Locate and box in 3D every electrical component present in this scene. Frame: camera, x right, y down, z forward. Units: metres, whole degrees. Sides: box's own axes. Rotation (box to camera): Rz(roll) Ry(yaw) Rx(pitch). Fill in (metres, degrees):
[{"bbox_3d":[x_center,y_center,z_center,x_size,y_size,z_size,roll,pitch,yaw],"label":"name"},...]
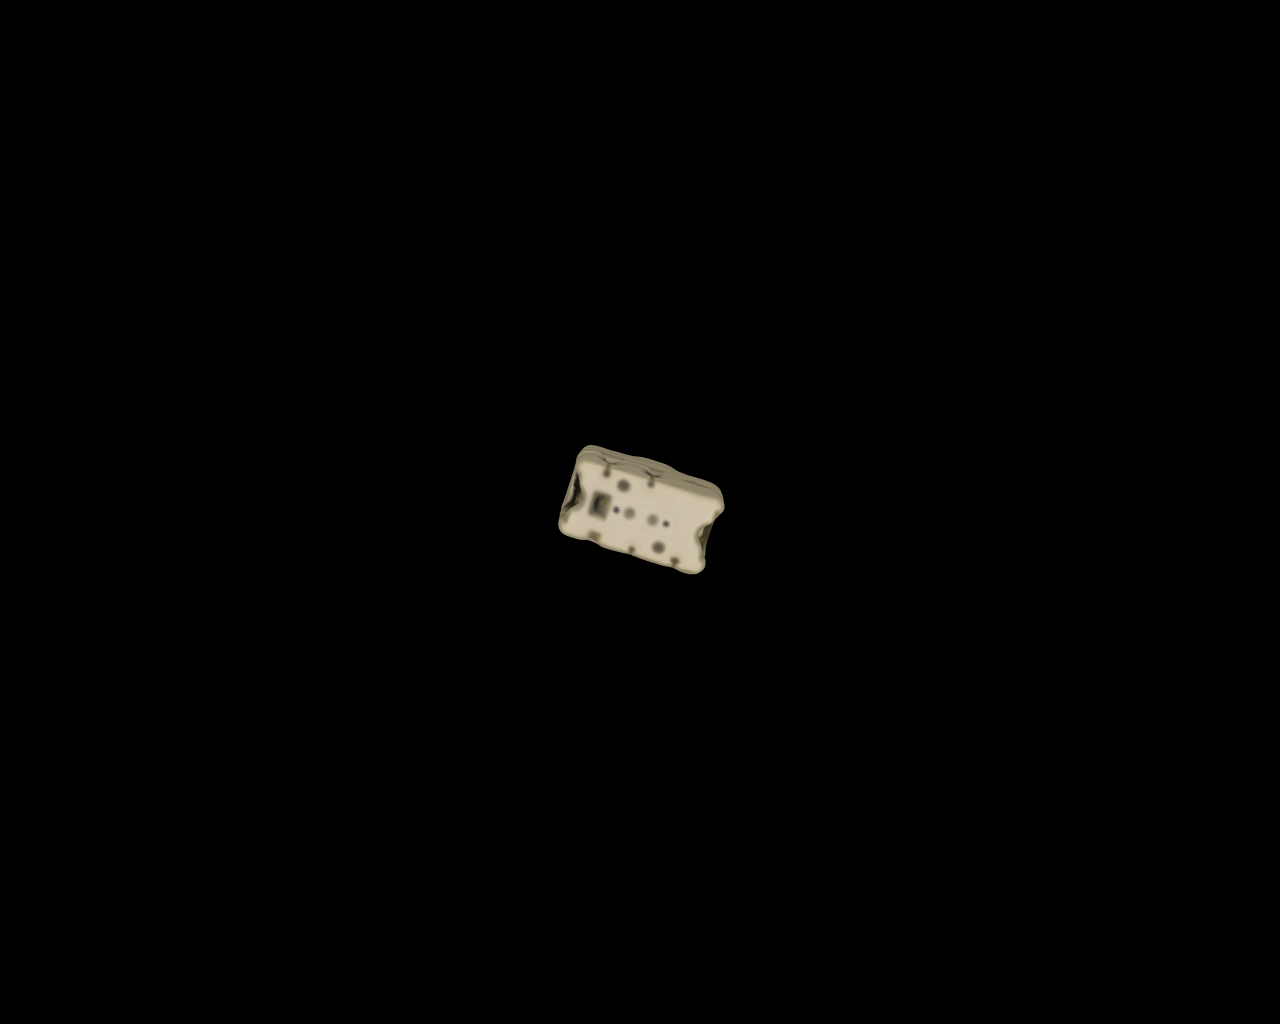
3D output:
[{"bbox_3d":[0.001,-0.003,0.650,0.089,0.050,0.056,18,11,-4],"label":"electrical component"}]
